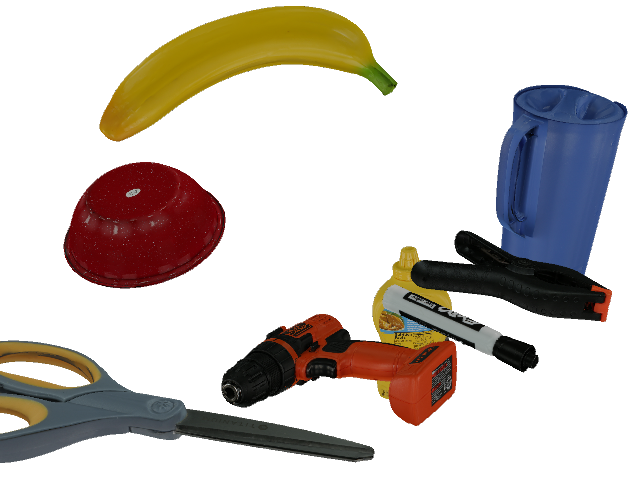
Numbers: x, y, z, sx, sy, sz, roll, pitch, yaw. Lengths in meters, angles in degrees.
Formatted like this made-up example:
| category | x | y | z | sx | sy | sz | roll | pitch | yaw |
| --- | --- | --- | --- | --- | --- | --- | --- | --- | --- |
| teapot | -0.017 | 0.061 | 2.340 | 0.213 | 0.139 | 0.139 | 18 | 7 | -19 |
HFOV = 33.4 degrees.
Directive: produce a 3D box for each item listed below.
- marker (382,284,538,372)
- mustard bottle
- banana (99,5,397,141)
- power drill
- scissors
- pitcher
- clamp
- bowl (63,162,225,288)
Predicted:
| category | x | y | z | sx | sy | sz | roll | pitch | yaw |
| --- | --- | --- | --- | --- | --- | --- | --- | --- | --- |
| marker | 0.094 | 0.059 | 0.727 | 0.121 | 0.020 | 0.020 | 24 | 15 | 36 |
| mustard bottle | 0.112 | 0.099 | 1.295 | 0.096 | 0.192 | 0.058 | -3 | 21 | 5 |
| banana | -0.049 | -0.114 | 0.685 | 0.197 | 0.069 | 0.037 | -12 | -21 | -14 |
| power drill | 0.022 | 0.124 | 1.015 | 0.188 | 0.057 | 0.184 | 9 | 20 | 30 |
| scissors | -0.087 | 0.085 | 0.469 | 0.202 | 0.016 | 0.096 | 14 | 27 | 26 |
| pitcher | 0.282 | -0.059 | 1.313 | 0.149 | 0.243 | 0.145 | 5 | 27 | 2 |
| clamp | 0.177 | 0.031 | 0.963 | 0.171 | 0.039 | 0.120 | 16 | 29 | 15 |
| bowl | -0.176 | -0.027 | 1.034 | 0.162 | 0.055 | 0.162 | -5 | 41 | 4 |
